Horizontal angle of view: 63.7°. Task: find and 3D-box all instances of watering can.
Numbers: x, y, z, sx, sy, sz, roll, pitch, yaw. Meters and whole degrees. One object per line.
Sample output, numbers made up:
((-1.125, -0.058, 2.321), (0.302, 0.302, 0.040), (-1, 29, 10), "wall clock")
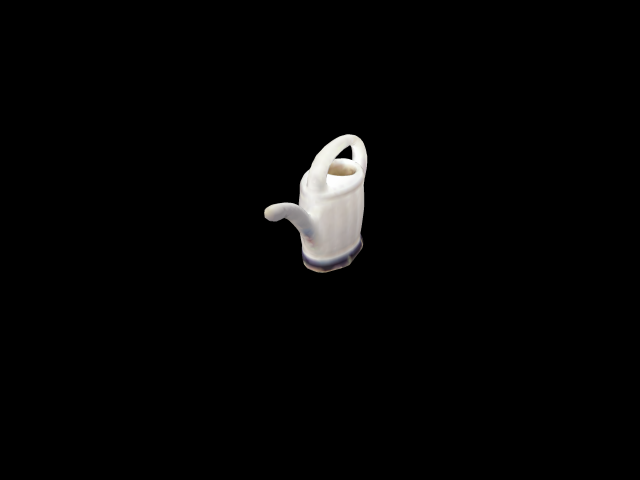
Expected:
((0.003, -0.043, 0.850), (0.104, 0.219, 0.354), (13, 33, 22), "watering can")
